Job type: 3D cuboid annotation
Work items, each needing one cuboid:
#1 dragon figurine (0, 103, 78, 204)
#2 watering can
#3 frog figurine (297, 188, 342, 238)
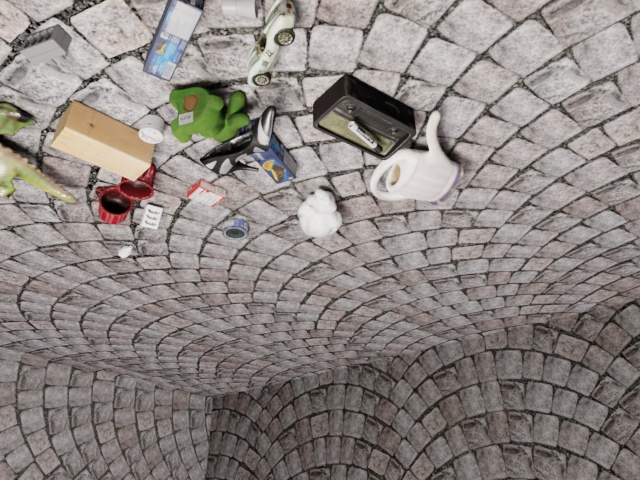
[{"bbox_3d":[-0.766,-0.226,1.248,0.408,0.125,0.238,19,136,-32],"label":"dragon figurine"},{"bbox_3d":[0.276,-0.191,1.333,0.224,0.106,0.341,11,147,-22],"label":"watering can"},{"bbox_3d":[0.005,-0.076,1.512,0.137,0.125,0.157,26,156,-7],"label":"frog figurine"}]
